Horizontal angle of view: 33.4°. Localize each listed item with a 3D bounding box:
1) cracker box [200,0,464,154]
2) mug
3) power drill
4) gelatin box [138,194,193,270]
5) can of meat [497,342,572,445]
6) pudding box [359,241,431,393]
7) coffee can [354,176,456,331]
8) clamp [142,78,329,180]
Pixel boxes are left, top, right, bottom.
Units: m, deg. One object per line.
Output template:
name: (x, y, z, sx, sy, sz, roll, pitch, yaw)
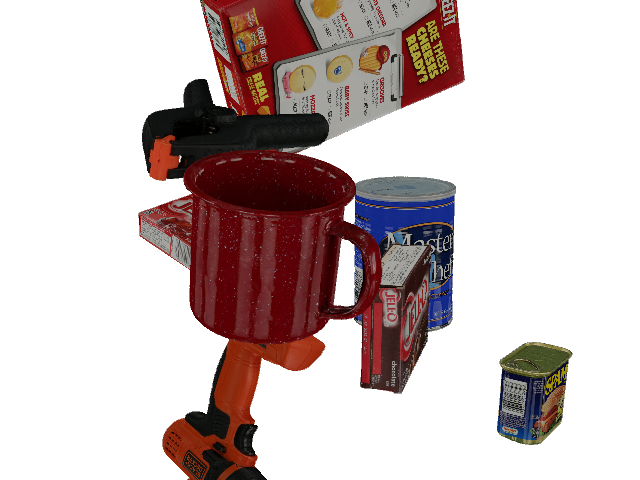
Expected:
cracker box: (0.013, -0.181, 0.936, 0.213, 0.164, 0.072, -25, 42, -13)
mug: (-0.020, 0.007, 0.583, 0.117, 0.081, 0.093, 17, 27, 23)
power drill: (-0.064, 0.166, 1.004, 0.057, 0.188, 0.185, 14, 12, -47)
gelatin box: (-0.119, -0.010, 1.023, 0.089, 0.030, 0.073, 31, 38, 34)
can of meat: (0.234, 0.167, 1.172, 0.058, 0.084, 0.101, 11, 15, 30)
pudding box: (0.062, 0.059, 0.866, 0.039, 0.090, 0.113, 6, 19, 13)
coffee can: (0.085, 0.012, 1.086, 0.103, 0.140, 0.103, 0, 13, 0)
clamp: (-0.082, -0.082, 0.771, 0.120, 0.039, 0.171, 17, 21, 26)
